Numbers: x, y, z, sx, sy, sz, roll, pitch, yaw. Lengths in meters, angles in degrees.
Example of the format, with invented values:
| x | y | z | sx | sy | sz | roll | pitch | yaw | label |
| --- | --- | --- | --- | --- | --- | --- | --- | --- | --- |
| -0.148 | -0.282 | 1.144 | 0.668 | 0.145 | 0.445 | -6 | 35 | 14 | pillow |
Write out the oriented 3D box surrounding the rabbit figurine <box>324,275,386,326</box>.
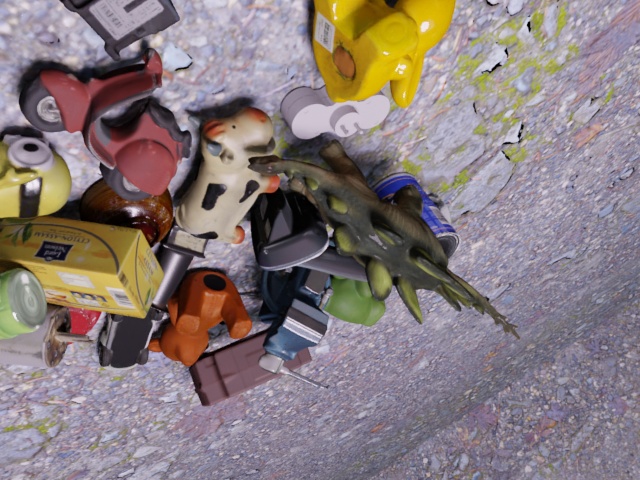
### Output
| x | y | z | sx | sy | sz | roll | pitch | yaw | label |
| --- | --- | --- | --- | --- | --- | --- | --- | --- | --- |
| 0.058 | 0.048 | 0.957 | 0.159 | 0.121 | 0.170 | 21 | 104 | -41 | rabbit figurine |

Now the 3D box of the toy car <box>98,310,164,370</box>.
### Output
| x | y | z | sx | sy | sz | roll | pitch | yaw | label |
| --- | --- | --- | --- | --- | --- | --- | --- | --- | --- |
| -0.296 | 0.136 | 0.833 | 0.073 | 0.056 | 0.201 | 4 | 132 | -31 | toy car |

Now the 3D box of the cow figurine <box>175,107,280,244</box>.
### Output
| x | y | z | sx | sy | sz | roll | pitch | yaw | label |
| --- | --- | --- | --- | --- | --- | --- | --- | --- | --- |
| -0.119 | -0.081 | 0.663 | 0.127 | 0.086 | 0.195 | 0 | 137 | -45 | cow figurine |

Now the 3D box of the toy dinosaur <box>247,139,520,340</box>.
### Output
| x | y | z | sx | sy | sz | roll | pitch | yaw | label |
| --- | --- | --- | --- | --- | --- | --- | --- | --- | --- |
| 0.104 | 0.011 | 0.697 | 0.471 | 0.199 | 0.105 | 26 | 119 | -33 | toy dinosaur |

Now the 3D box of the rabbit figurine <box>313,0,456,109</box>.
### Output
| x | y | z | sx | sy | sz | roll | pitch | yaw | label |
| --- | --- | --- | --- | --- | --- | --- | --- | --- | --- |
| 0.087 | -0.224 | 0.605 | 0.173 | 0.122 | 0.162 | -39 | 153 | -20 | rabbit figurine |

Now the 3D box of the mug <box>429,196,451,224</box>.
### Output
| x | y | z | sx | sy | sz | roll | pitch | yaw | label |
| --- | --- | --- | --- | --- | --- | --- | --- | --- | --- |
| 0.186 | -0.021 | 0.967 | 0.109 | 0.081 | 0.107 | -21 | 134 | -19 | mug |

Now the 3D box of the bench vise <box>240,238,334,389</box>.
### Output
| x | y | z | sx | sy | sz | roll | pitch | yaw | label |
| --- | --- | --- | --- | --- | --- | --- | --- | --- | --- |
| -0.051 | 0.106 | 0.849 | 0.129 | 0.223 | 0.241 | 19 | 162 | -21 | bench vise |

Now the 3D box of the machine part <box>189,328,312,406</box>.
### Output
| x | y | z | sx | sy | sz | roll | pitch | yaw | label |
| --- | --- | --- | --- | --- | --- | --- | --- | --- | --- |
| -0.131 | 0.224 | 0.980 | 0.201 | 0.087 | 0.201 | -19 | 168 | -22 | machine part |

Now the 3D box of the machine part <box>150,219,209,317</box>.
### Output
| x | y | z | sx | sy | sz | roll | pitch | yaw | label |
| --- | --- | --- | --- | --- | --- | --- | --- | --- | --- |
| -0.206 | 0.039 | 0.759 | 0.084 | 0.039 | 0.138 | 17 | 99 | -55 | machine part |

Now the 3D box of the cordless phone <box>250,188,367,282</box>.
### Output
| x | y | z | sx | sy | sz | roll | pitch | yaw | label |
| --- | --- | --- | --- | --- | --- | --- | --- | --- | --- |
| -0.002 | -0.002 | 0.761 | 0.184 | 0.147 | 0.088 | 18 | 113 | -21 | cordless phone |

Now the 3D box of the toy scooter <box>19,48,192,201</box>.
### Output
| x | y | z | sx | sy | sz | roll | pitch | yaw | label |
| --- | --- | --- | --- | --- | --- | --- | --- | --- | --- |
| -0.195 | -0.123 | 0.558 | 0.135 | 0.075 | 0.183 | -34 | 141 | 6 | toy scooter |

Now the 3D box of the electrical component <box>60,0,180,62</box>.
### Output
| x | y | z | sx | sy | sz | roll | pitch | yaw | label |
| --- | --- | --- | --- | --- | --- | --- | --- | --- | --- |
| -0.160 | -0.224 | 0.477 | 0.119 | 0.048 | 0.074 | -29 | 147 | 2 | electrical component |

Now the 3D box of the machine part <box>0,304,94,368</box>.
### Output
| x | y | z | sx | sy | sz | roll | pitch | yaw | label |
| --- | --- | --- | --- | --- | --- | --- | --- | --- | --- |
| -0.397 | 0.106 | 0.643 | 0.243 | 0.079 | 0.079 | 7 | 138 | -5 | machine part |

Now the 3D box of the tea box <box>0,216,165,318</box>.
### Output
| x | y | z | sx | sy | sz | roll | pitch | yaw | label |
| --- | --- | --- | --- | --- | --- | --- | --- | --- | --- |
| -0.281 | 0.029 | 0.622 | 0.170 | 0.068 | 0.098 | 9 | 144 | 9 | tea box |

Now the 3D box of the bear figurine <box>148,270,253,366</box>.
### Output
| x | y | z | sx | sy | sz | roll | pitch | yaw | label |
| --- | --- | --- | --- | --- | --- | --- | --- | --- | --- |
| -0.201 | 0.146 | 0.855 | 0.120 | 0.132 | 0.195 | 14 | 122 | -29 | bear figurine |

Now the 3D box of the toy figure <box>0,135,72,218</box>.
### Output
| x | y | z | sx | sy | sz | roll | pitch | yaw | label |
| --- | --- | --- | --- | --- | --- | --- | --- | --- | --- |
| -0.345 | -0.054 | 0.532 | 0.180 | 0.082 | 0.089 | -18 | 156 | -24 | toy figure |

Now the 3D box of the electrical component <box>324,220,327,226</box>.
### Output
| x | y | z | sx | sy | sz | roll | pitch | yaw | label |
| --- | --- | --- | --- | --- | --- | --- | --- | --- | --- |
| 0.002 | -0.044 | 0.849 | 0.094 | 0.021 | 0.063 | 9 | 131 | -44 | electrical component |
